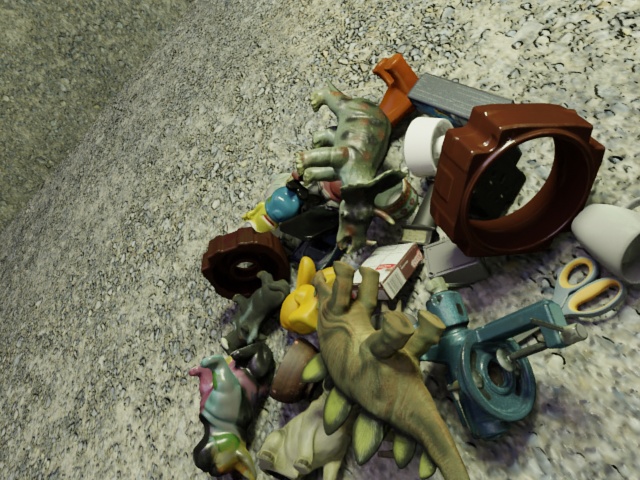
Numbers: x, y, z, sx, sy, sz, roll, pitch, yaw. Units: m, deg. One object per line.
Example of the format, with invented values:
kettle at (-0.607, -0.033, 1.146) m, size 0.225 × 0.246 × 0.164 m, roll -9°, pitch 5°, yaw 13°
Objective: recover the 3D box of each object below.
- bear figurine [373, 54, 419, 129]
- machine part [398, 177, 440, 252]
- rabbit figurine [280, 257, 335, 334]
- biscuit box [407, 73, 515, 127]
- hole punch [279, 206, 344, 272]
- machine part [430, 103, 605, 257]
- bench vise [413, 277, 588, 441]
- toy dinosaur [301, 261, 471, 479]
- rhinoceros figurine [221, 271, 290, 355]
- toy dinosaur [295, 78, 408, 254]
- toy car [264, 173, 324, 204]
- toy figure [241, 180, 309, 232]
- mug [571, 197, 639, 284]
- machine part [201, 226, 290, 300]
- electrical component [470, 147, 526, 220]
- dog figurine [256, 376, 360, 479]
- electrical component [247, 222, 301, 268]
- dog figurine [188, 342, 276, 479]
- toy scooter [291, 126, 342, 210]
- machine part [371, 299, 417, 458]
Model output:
bear figurine at (0.118, -0.261, 1.096) m, size 0.196 × 0.132 × 0.120 m, roll -44°, pitch 16°, yaw 4°
machine part at (0.184, -0.043, 0.938) m, size 0.084 × 0.039 × 0.139 m, roll -1°, pitch 63°, yaw 53°
rabbit figurine at (-0.017, 0.112, 0.961) m, size 0.173 × 0.122 × 0.162 m, roll -28°, pitch 49°, yaw 54°
biscuit box at (0.254, -0.241, 0.969) m, size 0.203 × 0.059 × 0.063 m, roll 35°, pitch 90°, yaw 39°
hole punch at (-0.002, -0.003, 1.062) m, size 0.116 × 0.092 × 0.142 m, roll -29°, pitch 28°, yaw -28°
machine part at (0.263, -0.077, 0.730) m, size 0.087 × 0.201 × 0.200 m, roll -114°, pitch 24°, yaw -53°
bench vise at (0.220, 0.129, 0.680) m, size 0.240 × 0.129 × 0.223 m, roll -42°, pitch 47°, yaw 50°
toy dinosaur at (0.078, 0.173, 0.695) m, size 0.472 × 0.105 × 0.198 m, roll 48°, pitch 120°, yaw 55°
rhinoceros figurine at (-0.126, 0.150, 1.063) m, size 0.190 × 0.073 × 0.112 m, roll -48°, pitch 40°, yaw 17°
toy dinosaur at (0.067, -0.179, 0.982) m, size 0.192 × 0.131 × 0.405 m, roll 4°, pitch 58°, yaw 8°
toy car at (-0.052, -0.117, 1.203) m, size 0.202 × 0.056 × 0.073 m, roll -6°, pitch 58°, yaw 41°
toy figure at (-0.091, -0.055, 1.158) m, size 0.180 × 0.089 × 0.082 m, roll -44°, pitch 67°, yaw 30°
mug at (0.386, -0.013, 0.688) m, size 0.109 × 0.080 × 0.107 m, roll -54°, pitch 30°, yaw 8°
machine part at (-0.148, 0.049, 1.084) m, size 0.179 × 0.179 × 0.056 m, roll -32°, pitch 41°, yaw 23°
electrical component at (0.262, -0.099, 0.842) m, size 0.058 × 0.114 × 0.134 m, roll 24°, pitch 81°, yaw 47°
dog figurine at (-0.007, 0.285, 0.851) m, size 0.172 × 0.121 × 0.190 m, roll -9°, pitch 42°, yaw 37°
electrical component at (-0.101, 0.022, 1.138) m, size 0.119 × 0.074 × 0.048 m, roll -32°, pitch 44°, yaw 28°
dog figurine at (-0.143, 0.308, 0.950) m, size 0.108 × 0.191 × 0.219 m, roll -33°, pitch 71°, yaw 48°
toy scooter at (0.019, -0.130, 1.085) m, size 0.135 × 0.075 × 0.184 m, roll -31°, pitch 72°, yaw 8°
machine part at (0.109, 0.197, 0.803) m, size 0.079 × 0.079 × 0.243 m, roll -20°, pitch 49°, yaw 33°
